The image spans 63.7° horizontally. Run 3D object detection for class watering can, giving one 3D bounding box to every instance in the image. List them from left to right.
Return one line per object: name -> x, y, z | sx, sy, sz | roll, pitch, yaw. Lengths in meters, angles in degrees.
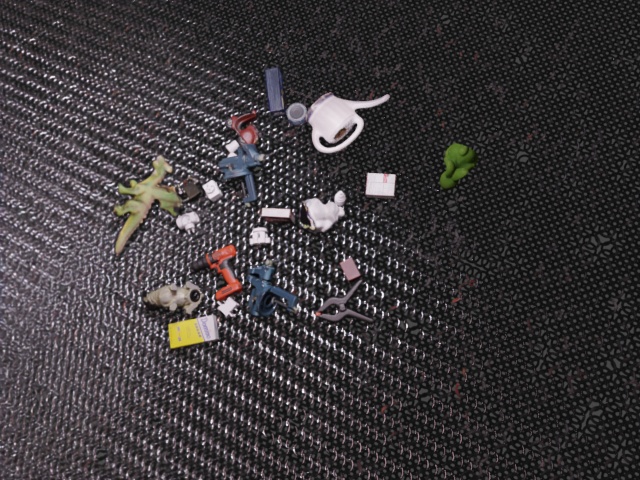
watering can -> 0.091, -0.497, 2.028 | 0.348, 0.103, 0.226 | -45, 74, -3

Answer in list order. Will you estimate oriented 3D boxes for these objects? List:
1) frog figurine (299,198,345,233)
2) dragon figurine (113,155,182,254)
frog figurine -> 0.006, -0.098, 1.956 | 0.160, 0.120, 0.139 | -16, 61, -32
dragon figurine -> -0.682, -0.143, 2.072 | 0.243, 0.121, 0.415 | 1, 77, 2
